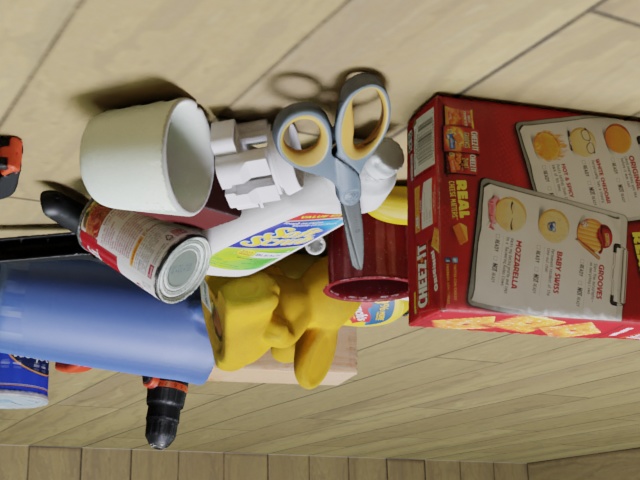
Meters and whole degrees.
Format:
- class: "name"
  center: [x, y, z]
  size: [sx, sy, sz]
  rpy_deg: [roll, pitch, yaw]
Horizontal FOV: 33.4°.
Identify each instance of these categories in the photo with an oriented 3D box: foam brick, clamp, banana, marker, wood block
- class: "foam brick"
  center: [-0.109, -0.045, 0.879]
  size: [0.078, 0.053, 0.051]
  rpy_deg: [14, 157, -43]
- class: "clamp"
  center: [-0.304, -0.045, 0.889]
  size: [0.172, 0.039, 0.120]
  rpy_deg: [-9, 163, 23]
- class: "banana"
  center: [0.120, -0.040, 0.935]
  size: [0.198, 0.037, 0.069]
  rpy_deg: [-7, 164, 19]
- class: "marker"
  center: [-0.007, 0.001, 1.033]
  size: [0.020, 0.020, 0.121]
  rpy_deg: [-1, -177, -2]
- class: "clamp"
  center: [-0.207, -0.003, 1.036]
  size: [0.209, 0.036, 0.165]
  rpy_deg: [6, 160, -29]
- class: "wood block"
  center: [-0.062, 0.139, 1.420]
  size: [0.205, 0.090, 0.091]
  rpy_deg: [4, 162, -15]

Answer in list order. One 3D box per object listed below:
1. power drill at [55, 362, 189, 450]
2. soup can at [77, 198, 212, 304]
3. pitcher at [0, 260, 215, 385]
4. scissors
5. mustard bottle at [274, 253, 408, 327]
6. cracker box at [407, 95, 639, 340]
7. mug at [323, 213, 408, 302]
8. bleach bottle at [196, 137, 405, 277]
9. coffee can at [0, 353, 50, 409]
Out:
- class: "power drill"
  center: [-0.238, 0.154, 1.333]
  size: [0.057, 0.184, 0.187]
  rpy_deg: [-15, 149, 36]
- class: "soup can"
  center: [-0.152, 0.003, 0.930]
  size: [0.102, 0.068, 0.068]
  rpy_deg: [30, 178, 28]
- class: "pitcher"
  center: [-0.237, 0.084, 1.172]
  size: [0.242, 0.149, 0.145]
  rpy_deg: [9, -156, -19]
- class: "scissors"
  center: [0.004, -0.040, 0.803]
  size: [0.096, 0.016, 0.202]
  rpy_deg: [-7, 137, -18]
- class: "mustard bottle"
  center: [0.039, 0.057, 1.187]
  size: [0.191, 0.058, 0.096]
  rpy_deg: [-1, 132, -5]
- class: "cracker box"
  center: [0.173, -0.012, 0.815]
  size: [0.213, 0.164, 0.072]
  rpy_deg: [5, 164, -18]
- class: "mug"
  center: [0.058, 0.011, 1.022]
  size: [0.117, 0.081, 0.093]
  rpy_deg: [12, 159, -37]
- class: "bleach bottle"
  center: [-0.027, -0.032, 0.912]
  size: [0.102, 0.068, 0.251]
  rpy_deg: [8, 159, -36]
- class: "coffee can"
  center: [-0.368, 0.122, 1.256]
  size: [0.103, 0.140, 0.103]
  rpy_deg: [-1, 163, 0]
